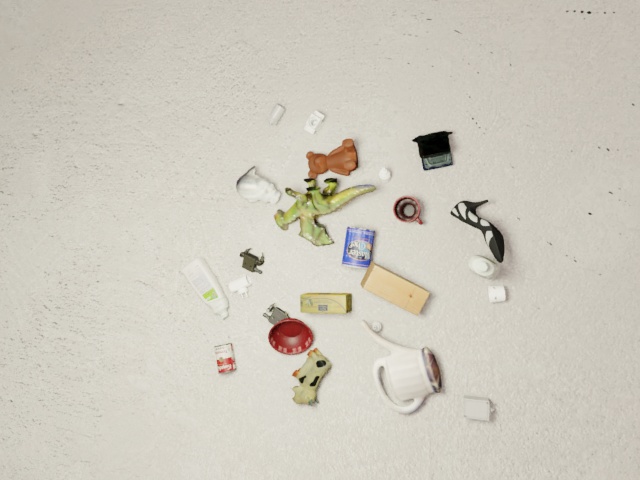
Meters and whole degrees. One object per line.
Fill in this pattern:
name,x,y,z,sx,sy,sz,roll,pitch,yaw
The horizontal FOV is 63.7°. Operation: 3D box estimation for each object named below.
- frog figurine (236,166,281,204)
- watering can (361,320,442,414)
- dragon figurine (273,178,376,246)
frog figurine,-0.235,-0.184,1.942,0.160,0.124,0.135,48,132,5
watering can,0.276,0.413,1.727,0.223,0.104,0.347,-18,92,14
dragon figurine,0.006,-0.094,1.868,0.410,0.124,0.239,5,113,22
